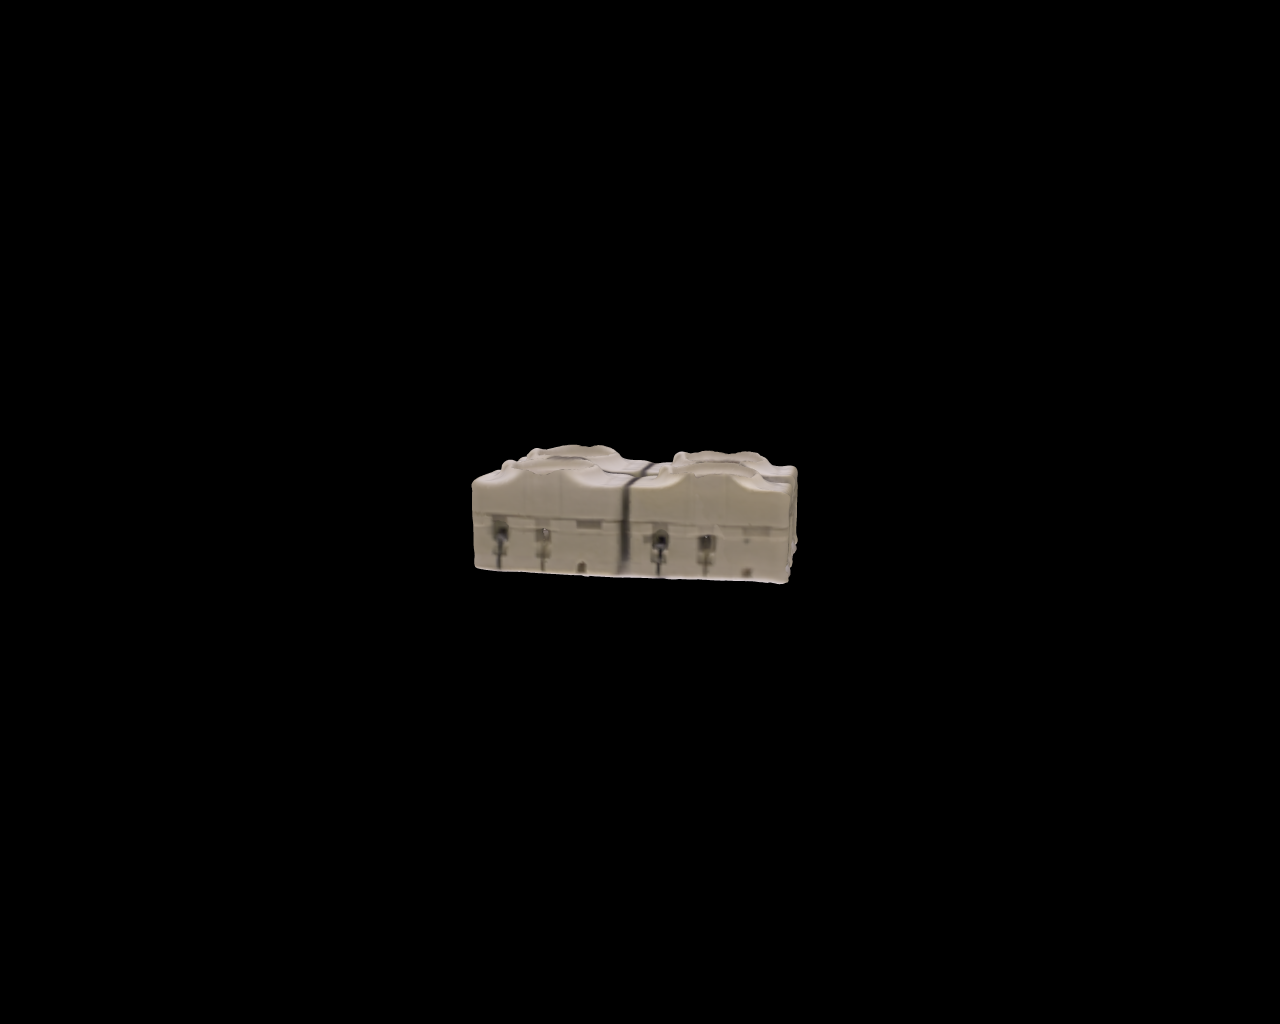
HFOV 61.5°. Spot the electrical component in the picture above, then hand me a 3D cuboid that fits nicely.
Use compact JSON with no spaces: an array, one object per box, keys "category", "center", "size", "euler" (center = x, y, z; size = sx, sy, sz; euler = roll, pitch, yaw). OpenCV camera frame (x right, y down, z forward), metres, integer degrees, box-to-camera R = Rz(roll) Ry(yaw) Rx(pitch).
[{"category":"electrical component","center":[0.001,-0.003,0.650],"size":[0.186,0.060,0.105],"euler":[2,12,12]}]
